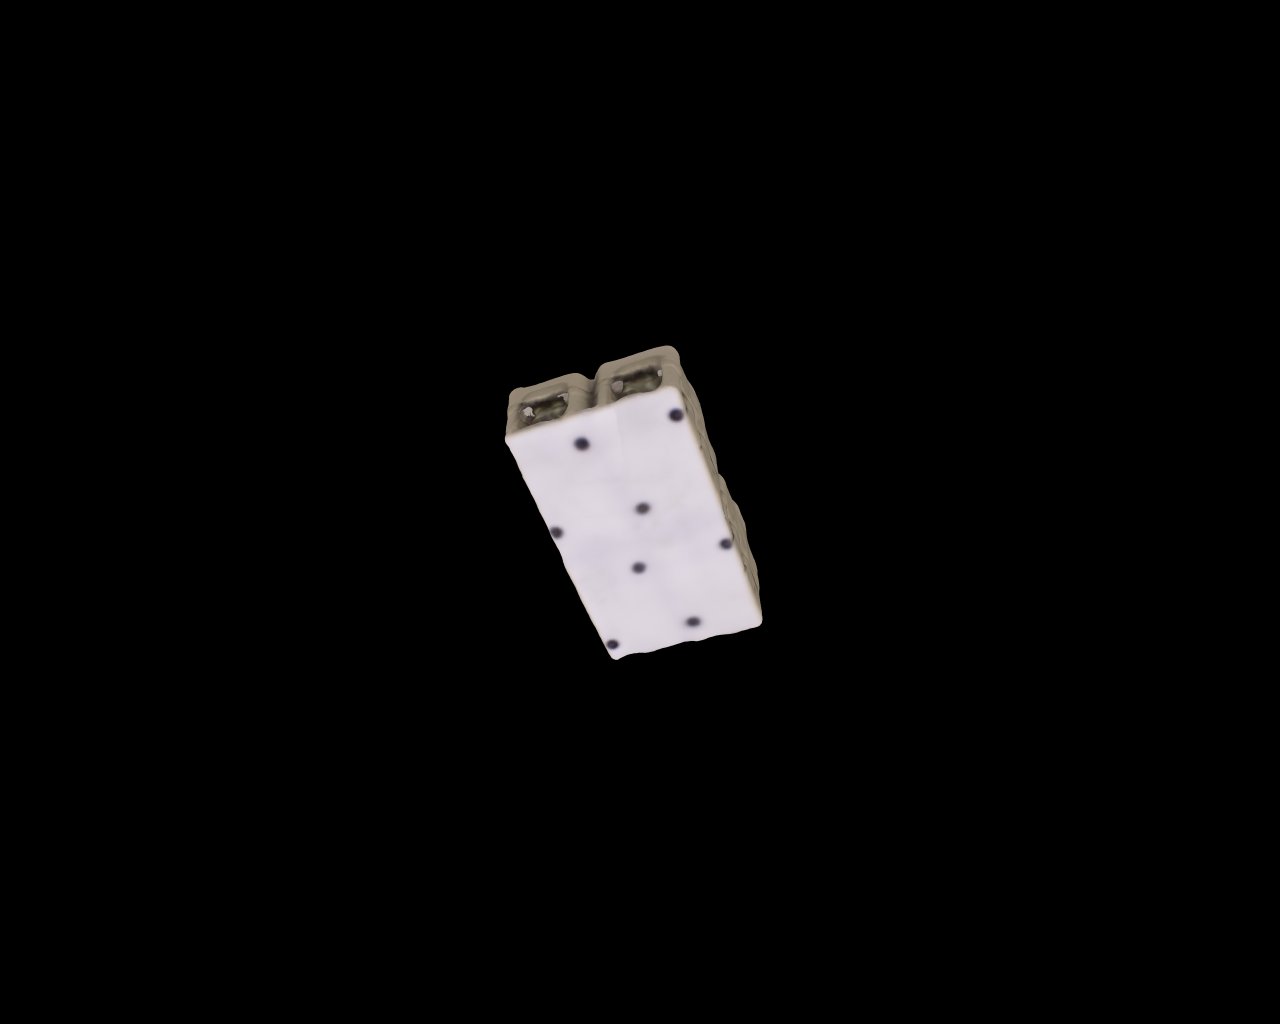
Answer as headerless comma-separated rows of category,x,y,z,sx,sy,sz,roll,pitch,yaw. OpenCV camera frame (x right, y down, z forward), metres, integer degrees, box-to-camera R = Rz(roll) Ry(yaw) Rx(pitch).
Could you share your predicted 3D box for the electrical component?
electrical component,0.001,-0.003,0.650,0.105,0.186,0.060,-15,36,11
